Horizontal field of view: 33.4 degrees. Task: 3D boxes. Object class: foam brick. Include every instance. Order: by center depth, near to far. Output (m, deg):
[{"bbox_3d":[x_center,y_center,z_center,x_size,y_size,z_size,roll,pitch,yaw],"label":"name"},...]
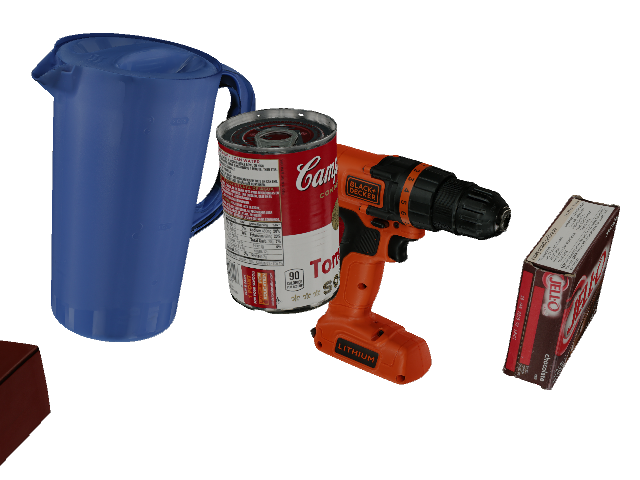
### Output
[{"bbox_3d":[-0.214,0.104,0.666,0.053,0.051,0.078,6,29,21],"label":"foam brick"}]

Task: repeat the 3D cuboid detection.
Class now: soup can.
[{"bbox_3d":[-0.023,-0.017,0.613,0.068,0.102,0.068,-2,25,1],"label":"soup can"}]

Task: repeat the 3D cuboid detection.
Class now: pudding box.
[{"bbox_3d":[0.163,0.032,0.717,0.039,0.090,0.113,18,33,20],"label":"pudding box"}]

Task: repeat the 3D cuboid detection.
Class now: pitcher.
[{"bbox_3d":[-0.152,-0.044,0.891,0.149,0.243,0.145,14,23,10],"label":"pitcher"}]

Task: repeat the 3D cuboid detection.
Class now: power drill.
[{"bbox_3d":[0.065,0.022,0.895,0.185,0.188,0.057,20,25,33],"label":"power drill"}]

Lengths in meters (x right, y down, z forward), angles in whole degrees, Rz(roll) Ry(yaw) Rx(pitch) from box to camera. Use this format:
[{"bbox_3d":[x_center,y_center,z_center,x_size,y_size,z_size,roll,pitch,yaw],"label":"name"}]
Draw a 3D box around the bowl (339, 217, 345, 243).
[{"bbox_3d":[-0.007,-0.034,1.246,0.162,0.055,0.162,7,26,-3],"label":"bowl"}]
